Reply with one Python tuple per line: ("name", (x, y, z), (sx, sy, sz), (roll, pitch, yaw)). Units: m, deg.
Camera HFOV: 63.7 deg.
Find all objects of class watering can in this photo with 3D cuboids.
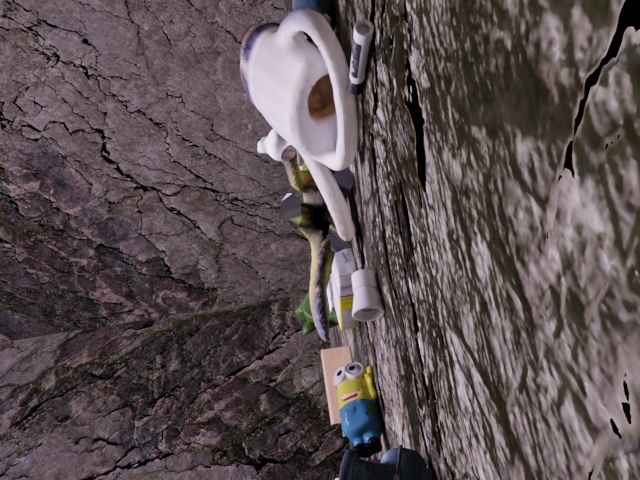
("watering can", (-0.019, -0.166, 0.738), (0.228, 0.105, 0.339), (47, 155, 38))

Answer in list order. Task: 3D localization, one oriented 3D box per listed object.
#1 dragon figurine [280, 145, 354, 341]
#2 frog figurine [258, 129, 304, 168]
("dragon figurine", (0.003, -0.047, 0.939), (0.243, 0.122, 0.409), (-32, -57, -85))
("frog figurine", (-0.050, -0.185, 1.091), (0.139, 0.159, 0.121), (-107, 7, -73))
